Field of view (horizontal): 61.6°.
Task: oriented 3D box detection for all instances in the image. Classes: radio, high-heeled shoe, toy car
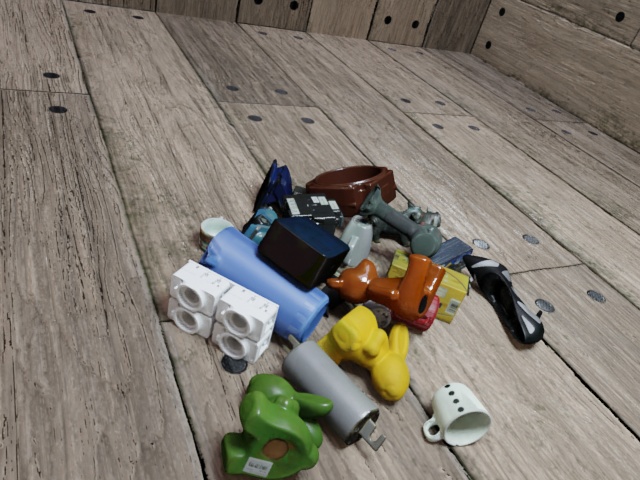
[{"bbox_3d":[-0.026,0.017,1.059,0.131,0.073,0.229,34,10,9],"label":"radio"},{"bbox_3d":[0.399,0.134,1.214,0.249,0.086,0.145,38,40,23],"label":"high-heeled shoe"},{"bbox_3d":[-0.122,-0.004,1.187,0.103,0.109,0.162,38,20,-11],"label":"toy car"}]

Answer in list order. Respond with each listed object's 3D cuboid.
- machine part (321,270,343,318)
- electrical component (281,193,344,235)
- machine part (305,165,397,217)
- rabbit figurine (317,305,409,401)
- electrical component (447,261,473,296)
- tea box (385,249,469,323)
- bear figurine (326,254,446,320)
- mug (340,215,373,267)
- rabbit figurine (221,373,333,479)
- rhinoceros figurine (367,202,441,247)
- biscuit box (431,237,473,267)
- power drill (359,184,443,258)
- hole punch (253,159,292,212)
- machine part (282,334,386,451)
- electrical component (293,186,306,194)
[{"bbox_3d":[0.029,0.108,1.135,0.084,0.039,0.139,34,34,10],"label":"machine part"},{"bbox_3d":[-0.016,-0.057,1.238,0.134,0.058,0.115,-1,36,-14],"label":"electrical component"},{"bbox_3d":[0.080,-0.130,1.388,0.202,0.087,0.201,3,23,34],"label":"machine part"},{"bbox_3d":[0.095,0.210,0.973,0.173,0.122,0.162,47,32,17],"label":"rabbit figurine"},{"bbox_3d":[0.317,0.099,1.249,0.045,0.078,0.102,12,19,39],"label":"electrical component"},{"bbox_3d":[0.227,0.101,1.176,0.170,0.098,0.068,23,34,7],"label":"tea box"},{"bbox_3d":[0.122,0.077,1.035,0.196,0.132,0.120,20,-4,37],"label":"bear figurine"},{"bbox_3d":[0.079,0.002,1.246,0.081,0.107,0.109,24,32,14],"label":"mug"},{"bbox_3d":[-0.061,0.259,0.811,0.159,0.121,0.170,12,19,-13],"label":"rabbit figurine"},{"bbox_3d":[0.212,-0.047,1.373,0.190,0.112,0.073,1,34,-8],"label":"rhinoceros figurine"},{"bbox_3d":[0.293,0.054,1.305,0.202,0.059,0.063,-20,47,-42],"label":"biscuit box"},{"bbox_3d":[0.191,-0.038,1.240,0.207,0.086,0.232,40,16,-3],"label":"power drill"},{"bbox_3d":[-0.104,-0.123,1.349,0.092,0.115,0.142,21,33,-8],"label":"hole punch"},{"bbox_3d":[0.015,0.248,0.888,0.079,0.079,0.243,-17,47,-40],"label":"machine part"},{"bbox_3d":[-0.045,-0.124,1.451,0.063,0.021,0.094,15,34,-1],"label":"electrical component"}]
